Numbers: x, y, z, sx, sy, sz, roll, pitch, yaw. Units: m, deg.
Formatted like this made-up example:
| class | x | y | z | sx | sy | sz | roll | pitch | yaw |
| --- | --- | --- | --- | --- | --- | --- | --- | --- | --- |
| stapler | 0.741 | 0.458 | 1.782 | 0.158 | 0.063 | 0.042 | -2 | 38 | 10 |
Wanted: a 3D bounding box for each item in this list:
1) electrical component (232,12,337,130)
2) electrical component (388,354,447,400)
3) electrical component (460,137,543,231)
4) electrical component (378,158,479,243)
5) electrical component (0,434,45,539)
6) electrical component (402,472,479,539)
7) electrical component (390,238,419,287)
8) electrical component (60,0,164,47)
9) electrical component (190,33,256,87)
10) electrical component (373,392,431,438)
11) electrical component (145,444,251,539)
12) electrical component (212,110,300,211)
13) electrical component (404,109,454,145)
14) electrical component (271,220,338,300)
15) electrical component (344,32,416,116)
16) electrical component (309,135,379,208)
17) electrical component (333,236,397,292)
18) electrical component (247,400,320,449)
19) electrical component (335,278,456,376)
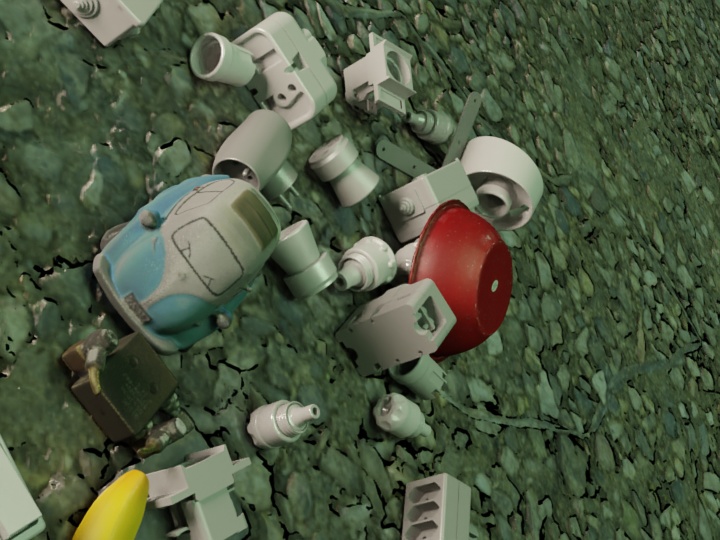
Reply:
| class | x | y | z | sx | sy | sz | roll | pitch | yaw |
| --- | --- | --- | --- | --- | --- | --- | --- | --- | --- |
| electrical component | -0.068 | -0.183 | 0.986 | 0.095 | 0.054 | 0.059 | 56 | 38 | -14 |
| electrical component | 0.055 | 0.095 | 1.000 | 0.046 | 0.040 | 0.040 | 43 | 42 | -35 |
| electrical component | 0.150 | -0.092 | 1.174 | 0.099 | 0.099 | 0.064 | 46 | 48 | -26 |
| electrical component | 0.069 | -0.065 | 1.085 | 0.096 | 0.062 | 0.061 | -30 | 95 | -53 |
| electrical component | -0.226 | 0.136 | 0.610 | 0.062 | 0.061 | 0.096 | -30 | 95 | -53 |
| electrical component | 0.079 | 0.234 | 0.947 | 0.076 | 0.047 | 0.083 | 35 | 46 | -34 |
| electrical component | 0.054 | -0.006 | 1.050 | 0.043 | 0.043 | 0.062 | 50 | 39 | -21 |
| electrical component | -0.201 | -0.238 | 0.855 | 0.099 | 0.048 | 0.099 | 47 | 41 | -25 |
| electrical component | -0.118 | -0.181 | 0.936 | 0.046 | 0.040 | 0.040 | 9 | 65 | -55 |
| electrical component | 0.041 | 0.135 | 0.966 | 0.061 | 0.035 | 0.035 | 34 | 47 | -39 |
| electrical component | -0.113 | 0.162 | 0.754 | 0.081 | 0.042 | 0.063 | -19 | 90 | -53 |
| electrical component | -0.081 | -0.086 | 0.926 | 0.079 | 0.043 | 0.077 | 50 | 40 | -22 |
| electrical component | 0.072 | -0.157 | 1.162 | 0.061 | 0.035 | 0.035 | 14 | 61 | -44 |
| electrical component | -0.050 | -0.008 | 0.921 | 0.055 | 0.045 | 0.045 | 58 | 37 | -12 |
| electrical component | 0.018 | -0.193 | 1.089 | 0.042 | 0.064 | 0.081 | 22 | 55 | -44 |
| electrical component | -0.015 | -0.093 | 1.010 | 0.055 | 0.045 | 0.045 | 50 | 40 | -21 |
| electrical component | 0.000 | 0.000 | 0.981 | 0.062 | 0.048 | 0.048 | -31 | 96 | -47 |
| electrical component | -0.056 | 0.117 | 0.831 | 0.035 | 0.061 | 0.035 | 28 | 51 | -40 |
| electrical component | 0.033 | 0.049 | 0.956 | 0.050 | 0.089 | 0.055 | 57 | 37 | -12 |
